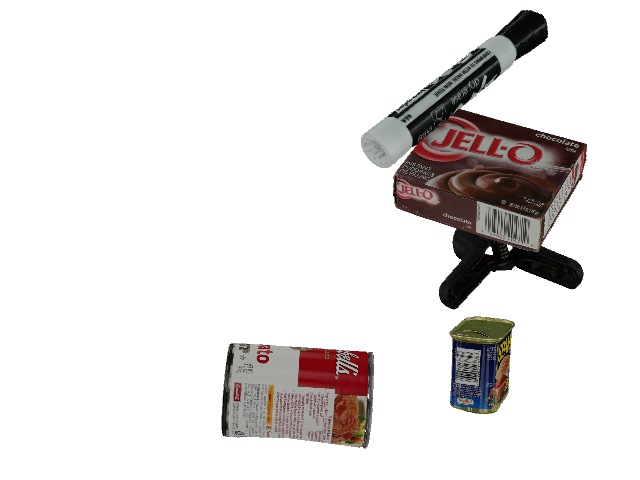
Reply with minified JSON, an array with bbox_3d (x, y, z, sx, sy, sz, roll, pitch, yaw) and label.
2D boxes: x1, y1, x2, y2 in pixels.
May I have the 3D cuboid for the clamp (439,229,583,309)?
[{"bbox_3d":[0.171,0.009,0.957,0.120,0.039,0.171,-1,27,11],"label":"clamp"}]

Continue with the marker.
[{"bbox_3d":[0.066,-0.074,0.502,0.121,0.020,0.020,-40,19,-25],"label":"marker"}]

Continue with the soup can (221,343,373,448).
[{"bbox_3d":[-0.016,0.109,0.754,0.102,0.068,0.068,4,0,0],"label":"soup can"}]

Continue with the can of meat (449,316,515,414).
[{"bbox_3d":[0.176,0.136,1.170,0.057,0.084,0.102,5,9,21],"label":"can of meat"}]

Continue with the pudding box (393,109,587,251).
[{"bbox_3d":[0.121,-0.046,0.763,0.114,0.039,0.090,21,50,22],"label":"pudding box"}]
